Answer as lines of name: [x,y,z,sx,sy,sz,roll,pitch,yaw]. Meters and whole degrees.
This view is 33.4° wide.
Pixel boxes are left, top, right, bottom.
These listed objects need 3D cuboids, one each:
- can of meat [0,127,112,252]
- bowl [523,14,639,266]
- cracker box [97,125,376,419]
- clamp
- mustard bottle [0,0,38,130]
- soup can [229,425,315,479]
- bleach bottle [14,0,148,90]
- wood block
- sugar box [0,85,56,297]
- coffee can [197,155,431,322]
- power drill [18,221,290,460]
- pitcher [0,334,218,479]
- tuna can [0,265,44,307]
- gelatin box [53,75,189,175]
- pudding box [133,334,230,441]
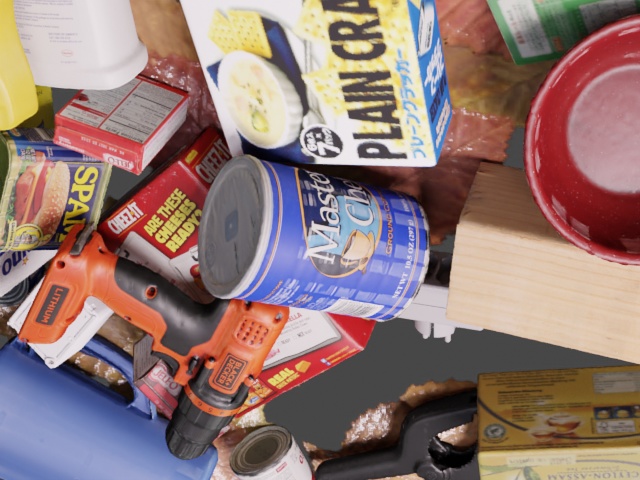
can of meat: [-0.220,-0.039,0.838,0.057,0.083,0.102,43,123,41]
bowl: [0.210,-0.067,0.693,0.162,0.055,0.162,1,105,3]
cracker box: [-0.079,0.032,0.898,0.164,0.072,0.213,-33,106,36]
clamp: [0.111,0.210,0.972,0.164,0.036,0.210,36,127,-6]
mustard bottle: [-0.260,-0.175,0.753,0.096,0.058,0.192,15,127,24]
soup can: [-0.038,0.239,1.035,0.069,0.068,0.102,-11,119,29]
bleach bottle: [-0.193,-0.234,0.754,0.103,0.068,0.251,7,125,18]
wood block: [0.202,0.020,0.760,0.206,0.090,0.090,12,128,14]
sugar box: [-0.262,-0.048,0.896,0.048,0.093,0.176,19,131,22]
coffee can: [-0.005,0.001,0.784,0.140,0.103,0.103,11,138,-30]
power drill: [-0.138,0.081,0.851,0.187,0.057,0.185,25,118,-10]
pitcher: [-0.223,0.194,1.050,0.243,0.145,0.149,26,143,-2]
tuna can: [-0.304,0.019,1.004,0.086,0.033,0.086,11,128,15]
gelatin box: [-0.152,-0.093,0.821,0.073,0.089,0.030,20,131,7]
pudding box: [-0.127,0.131,0.965,0.039,0.113,0.090,-41,106,-1]
